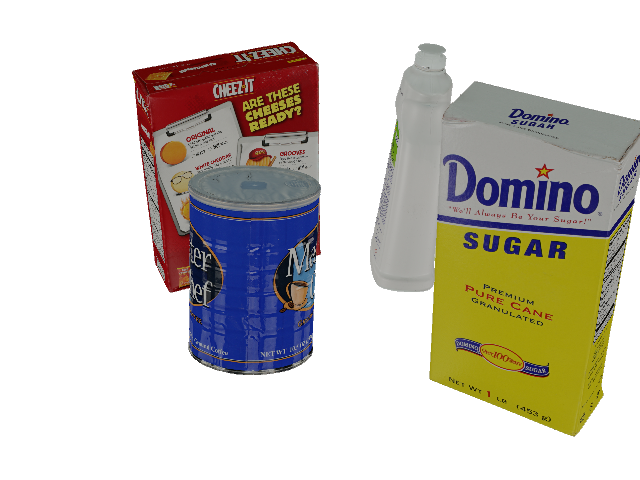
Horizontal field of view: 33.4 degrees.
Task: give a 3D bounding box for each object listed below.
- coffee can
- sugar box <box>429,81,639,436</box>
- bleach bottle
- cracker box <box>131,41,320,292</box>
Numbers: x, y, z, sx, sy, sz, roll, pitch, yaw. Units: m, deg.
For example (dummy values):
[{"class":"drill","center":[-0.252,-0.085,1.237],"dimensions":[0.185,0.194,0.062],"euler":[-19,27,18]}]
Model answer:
[{"class":"coffee can","center":[-0.054,0.021,0.847],"dimensions":[0.103,0.140,0.103],"euler":[2,19,-1]},{"class":"sugar box","center":[0.107,0.013,0.556],"dimensions":[0.093,0.176,0.048],"euler":[18,42,27]},{"class":"bleach bottle","center":[0.099,-0.077,1.110],"dimensions":[0.068,0.251,0.102],"euler":[3,29,-6]},{"class":"cracker box","center":[-0.086,-0.071,1.029],"dimensions":[0.164,0.214,0.072],"euler":[-14,35,-19]}]
